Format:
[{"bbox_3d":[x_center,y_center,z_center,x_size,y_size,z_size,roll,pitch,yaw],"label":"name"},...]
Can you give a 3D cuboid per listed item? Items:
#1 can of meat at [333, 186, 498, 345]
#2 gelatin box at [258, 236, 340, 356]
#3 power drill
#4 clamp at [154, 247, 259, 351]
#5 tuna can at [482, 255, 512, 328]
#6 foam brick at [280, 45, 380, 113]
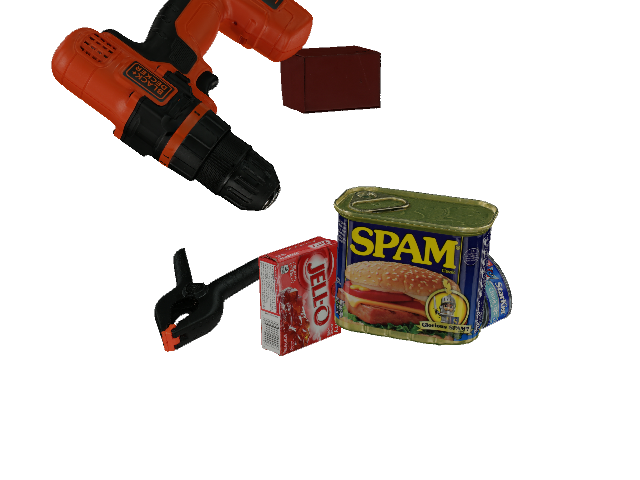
[{"bbox_3d":[0.059,0.017,0.691,0.102,0.084,0.057,8,22,16],"label":"can of meat"},{"bbox_3d":[-0.017,0.048,0.932,0.073,0.089,0.030,-17,24,-41],"label":"gelatin box"},{"bbox_3d":[-0.078,-0.125,0.794,0.184,0.187,0.057,37,-42,-4],"label":"power drill"},{"bbox_3d":[-0.134,0.065,1.250,0.120,0.039,0.171,-4,37,15],"label":"clamp"},{"bbox_3d":[0.172,0.054,1.182,0.033,0.086,0.086,-24,8,-20],"label":"tuna can"},{"bbox_3d":[0.009,-0.145,0.957,0.078,0.051,0.053,-7,19,-23],"label":"foam brick"}]
